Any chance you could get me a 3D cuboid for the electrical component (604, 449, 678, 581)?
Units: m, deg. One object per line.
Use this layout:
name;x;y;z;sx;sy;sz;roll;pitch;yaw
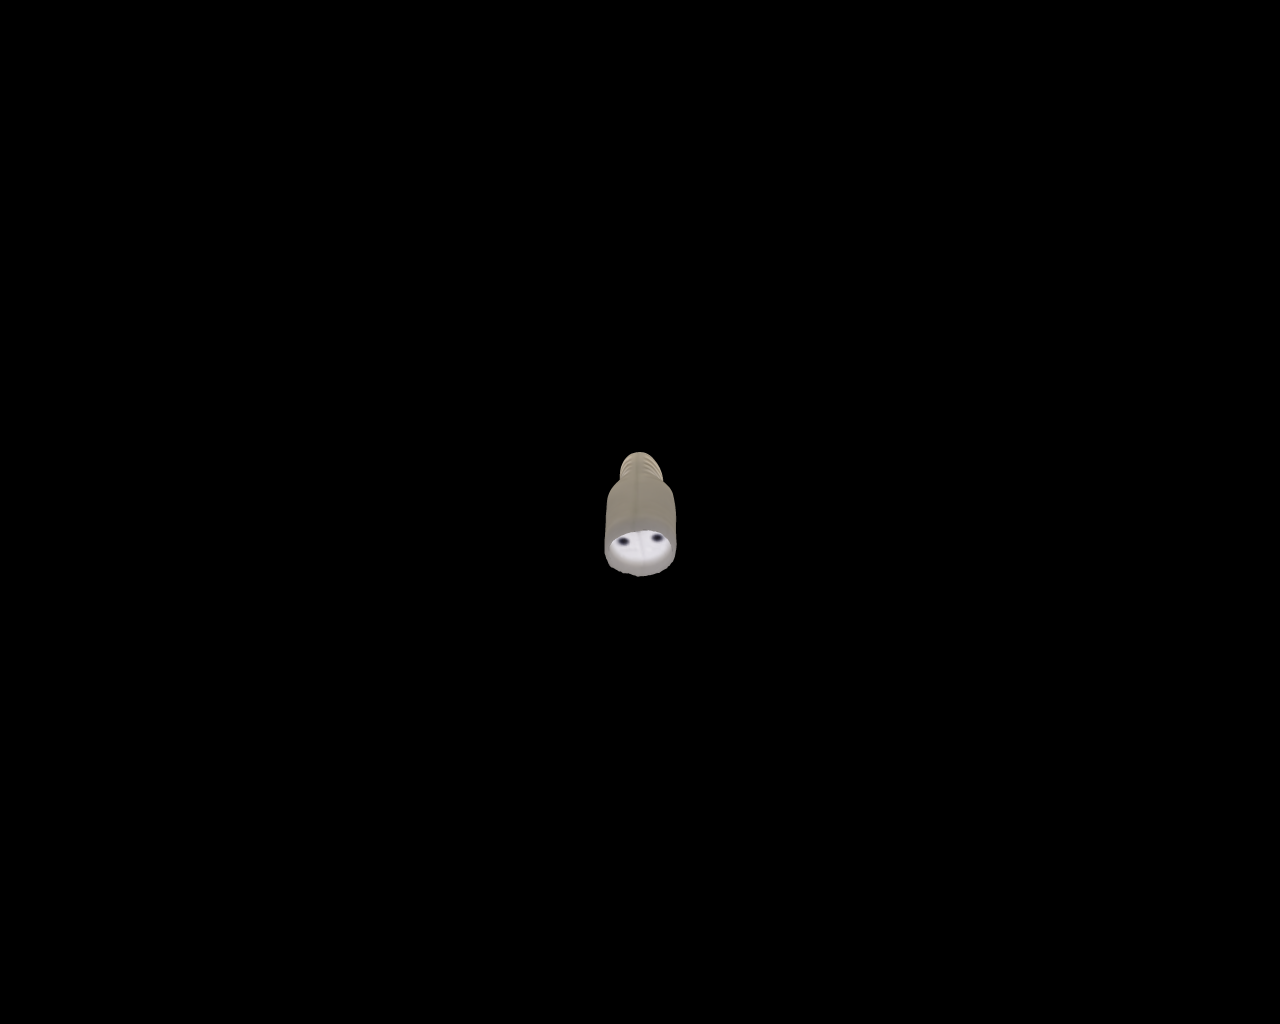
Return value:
electrical component;0.001;-0.003;0.650;0.043;0.043;0.081;0;44;0
